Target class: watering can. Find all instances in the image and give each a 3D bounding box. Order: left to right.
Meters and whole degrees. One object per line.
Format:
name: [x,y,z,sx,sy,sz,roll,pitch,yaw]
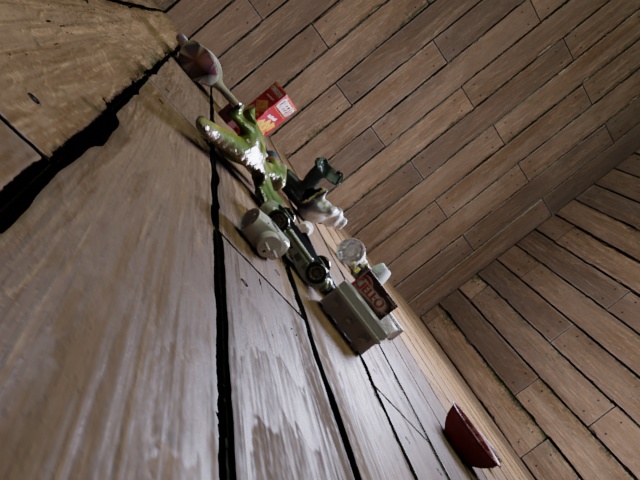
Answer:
watering can: [-0.371,-0.561,1.756,0.345,0.104,0.227,50,6,-14]

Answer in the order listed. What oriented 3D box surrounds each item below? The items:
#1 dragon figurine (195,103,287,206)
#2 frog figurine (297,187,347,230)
dragon figurine: [-0.138,-0.150,1.081,0.242,0.121,0.415,59,13,-7]
frog figurine: [0.005,-0.084,1.663,0.157,0.136,0.125,58,44,-22]
